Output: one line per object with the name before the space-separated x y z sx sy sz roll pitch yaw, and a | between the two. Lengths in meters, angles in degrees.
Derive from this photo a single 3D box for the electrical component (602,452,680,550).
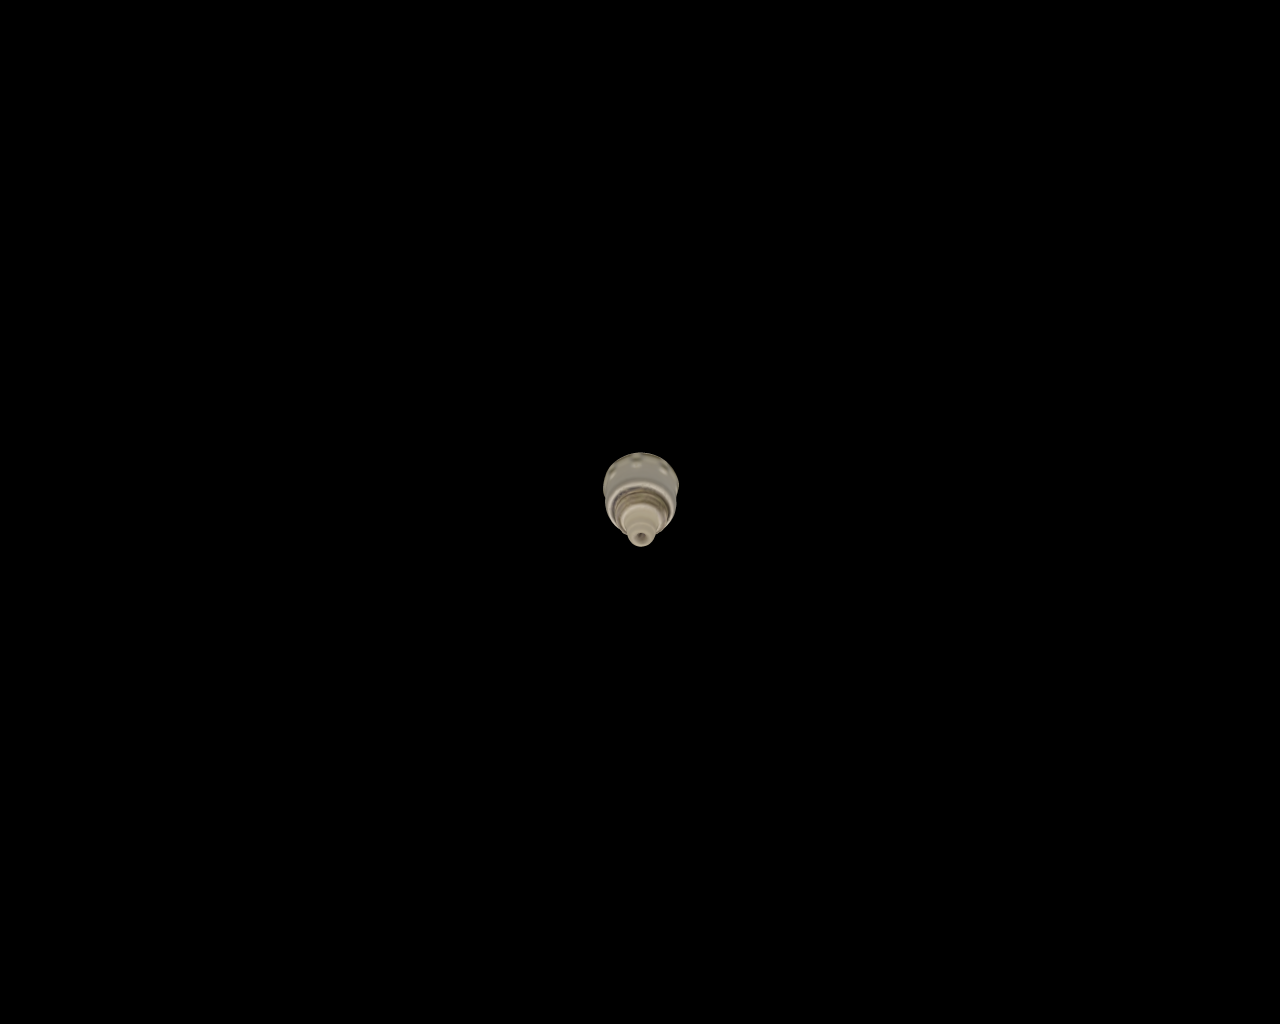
electrical component | 0.001 -0.003 0.650 0.048 0.048 0.062 0 37 0
